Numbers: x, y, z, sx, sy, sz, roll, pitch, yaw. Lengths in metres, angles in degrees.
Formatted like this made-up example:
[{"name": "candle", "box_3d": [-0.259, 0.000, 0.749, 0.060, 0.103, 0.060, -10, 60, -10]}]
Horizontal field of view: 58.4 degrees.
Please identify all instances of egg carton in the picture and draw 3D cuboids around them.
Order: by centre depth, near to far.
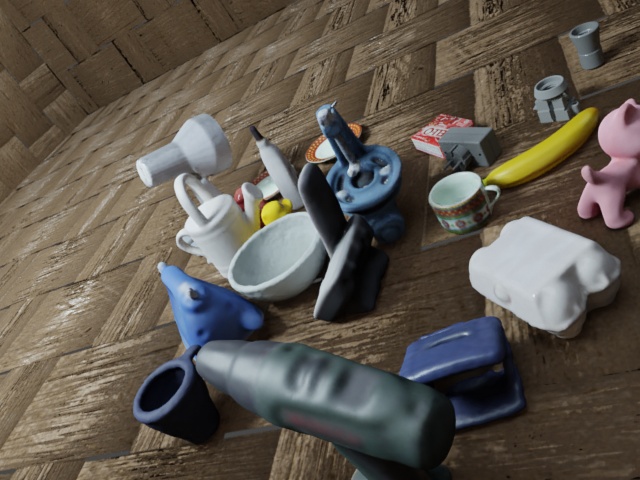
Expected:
[{"name": "egg carton", "box_3d": [0.231, 0.037, 0.606, 0.107, 0.070, 0.150, -40, 31, -9]}]

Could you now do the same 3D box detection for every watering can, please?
[{"name": "watering can", "box_3d": [-0.174, -0.038, 0.979, 0.173, 0.194, 0.100, -36, 30, -3]}]

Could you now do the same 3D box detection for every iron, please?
[{"name": "iron", "box_3d": [-0.194, 0.089, 0.870, 0.119, 0.142, 0.257, -44, 32, -15]}]

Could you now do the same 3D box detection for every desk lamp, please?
[{"name": "desk lamp", "box_3d": [-0.247, -0.114, 1.137, 0.203, 0.214, 0.117, -48, 33, -22]}]

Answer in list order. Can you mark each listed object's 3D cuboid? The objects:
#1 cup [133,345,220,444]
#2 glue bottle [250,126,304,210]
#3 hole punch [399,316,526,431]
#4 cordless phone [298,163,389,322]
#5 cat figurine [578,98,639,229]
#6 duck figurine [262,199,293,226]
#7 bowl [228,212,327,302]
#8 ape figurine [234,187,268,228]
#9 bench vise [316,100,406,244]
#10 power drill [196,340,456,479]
[{"name": "cup", "box_3d": [-0.166, 0.203, 0.729, 0.091, 0.095, 0.118, -7, 40, 38]}, {"name": "glue bottle", "box_3d": [-0.078, -0.139, 1.050, 0.037, 0.173, 0.078, -27, 31, 12]}, {"name": "hole punch", "box_3d": [0.132, 0.119, 0.562, 0.108, 0.091, 0.101, -23, 32, 18]}, {"name": "cordless phone", "box_3d": [0.007, 0.003, 0.755, 0.094, 0.185, 0.147, -16, 35, 28]}, {"name": "cat figurine", "box_3d": [0.337, -0.097, 0.644, 0.128, 0.118, 0.067, -42, 31, -13]}, {"name": "duck figurine", "box_3d": [-0.068, -0.023, 0.963, 0.077, 0.086, 0.105, -2, 43, 43]}, {"name": "bowl", "box_3d": [-0.052, 0.038, 0.872, 0.167, 0.075, 0.167, -24, 32, 17]}, {"name": "ape figurine", "box_3d": [-0.128, -0.058, 1.064, 0.077, 0.092, 0.076, 1, 45, 45]}, {"name": "bench vise", "box_3d": [0.040, -0.116, 0.857, 0.121, 0.220, 0.206, -37, 30, -5]}, {"name": "power drill", "box_3d": [0.020, 0.166, 0.488, 0.228, 0.209, 0.076, -4, 42, 41]}]
